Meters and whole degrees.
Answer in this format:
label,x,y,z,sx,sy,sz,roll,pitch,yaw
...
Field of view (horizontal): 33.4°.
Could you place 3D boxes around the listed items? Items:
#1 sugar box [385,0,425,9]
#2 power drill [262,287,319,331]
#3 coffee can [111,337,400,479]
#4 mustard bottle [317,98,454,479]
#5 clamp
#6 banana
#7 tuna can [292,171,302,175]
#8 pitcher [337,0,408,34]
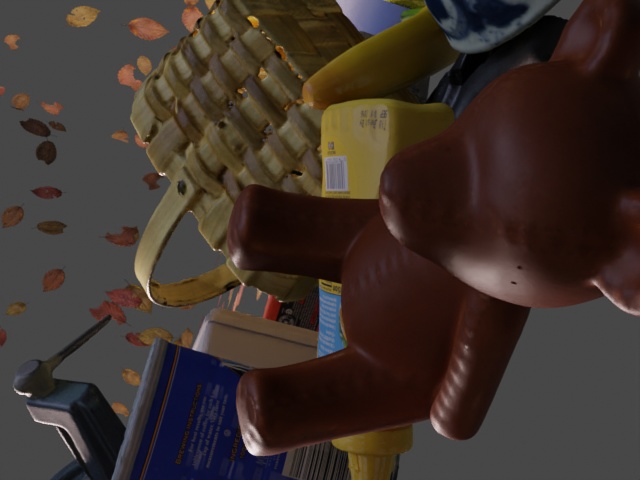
label,x,y,z,sx,sy,sz,roll,pitch,yaw
sugar box,0.080,-0.251,0.739,0.048,0.093,0.176,-141,69,-81
power drill,-0.006,0.001,0.943,0.187,0.057,0.184,-85,11,-69
coffee can,-0.038,0.122,0.589,0.103,0.140,0.103,-164,91,-82
mustard bottle,0.029,0.029,0.532,0.096,0.058,0.191,-171,83,-70
clamp,0.081,-0.071,0.552,0.120,0.039,0.172,-78,10,-61
banana,0.056,-0.114,0.631,0.070,0.037,0.197,-20,13,29
tuna can,0.001,-0.032,0.847,0.034,0.086,0.086,117,168,-47
pitcher,0.032,-0.219,0.898,0.149,0.145,0.243,-35,-18,-31
